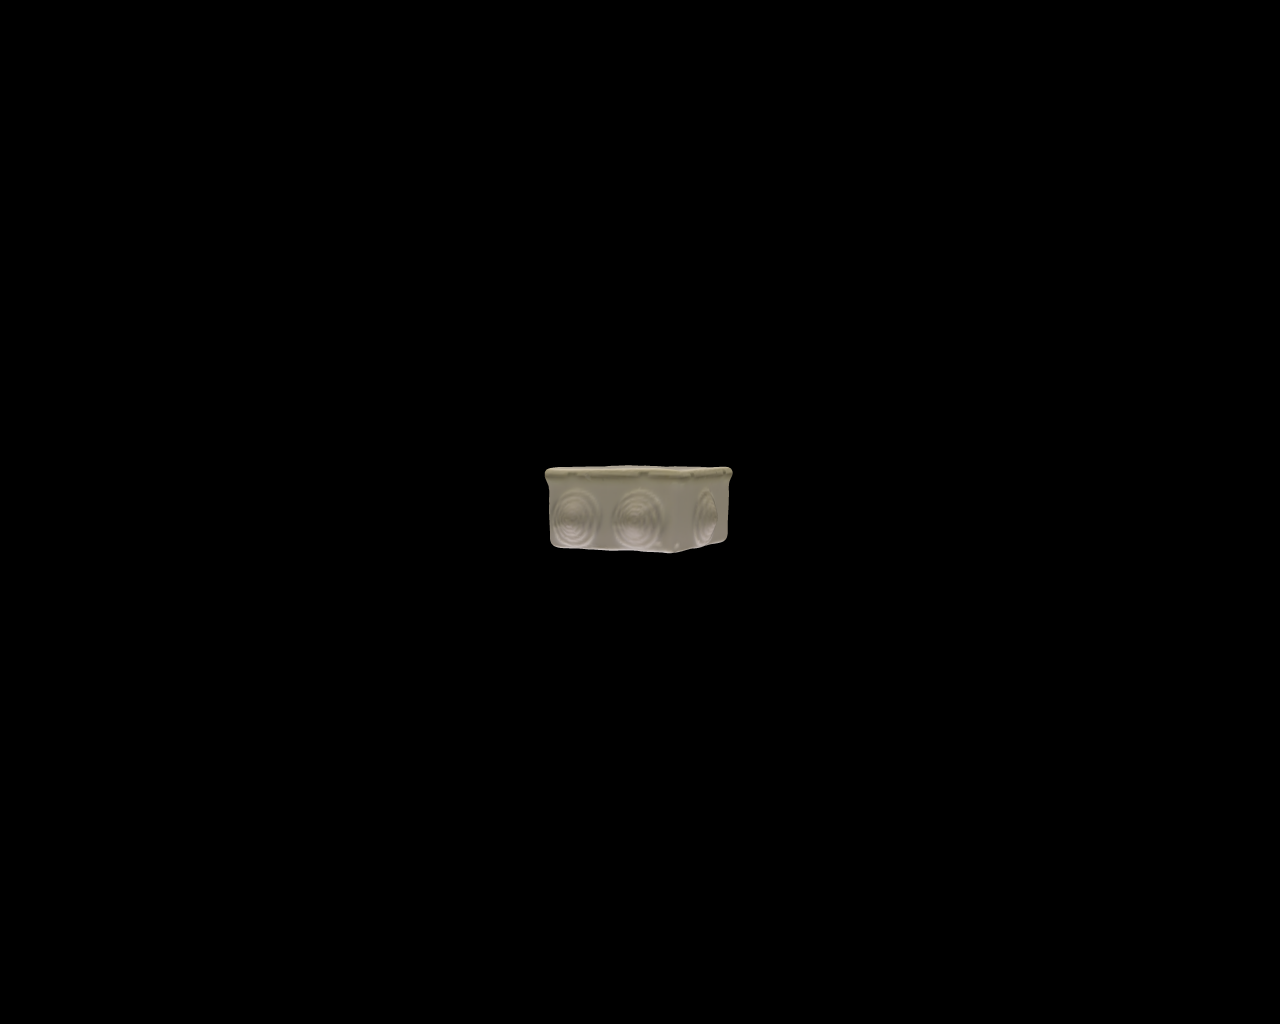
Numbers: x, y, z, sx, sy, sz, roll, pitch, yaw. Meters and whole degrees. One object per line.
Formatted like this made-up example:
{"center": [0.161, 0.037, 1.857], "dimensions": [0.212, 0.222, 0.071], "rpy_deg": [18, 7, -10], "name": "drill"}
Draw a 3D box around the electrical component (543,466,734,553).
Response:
{"center": [0.001, -0.003, 0.650], "dimensions": [0.100, 0.048, 0.100], "rpy_deg": [2, 4, 27], "name": "electrical component"}
